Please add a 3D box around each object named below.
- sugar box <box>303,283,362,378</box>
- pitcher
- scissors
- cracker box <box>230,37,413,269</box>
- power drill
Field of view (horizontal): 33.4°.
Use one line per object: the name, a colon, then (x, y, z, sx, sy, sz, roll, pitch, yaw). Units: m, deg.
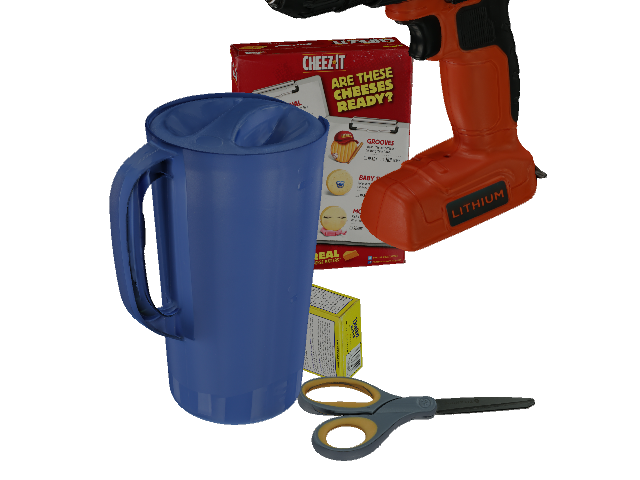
sugar box: (-0.040, 0.084, 1.151, 0.176, 0.093, 0.048, 19, 38, 31)
pitcher: (-0.073, 0.019, 0.815, 0.149, 0.243, 0.145, 3, 26, 0)
scissors: (0.078, 0.153, 0.891, 0.202, 0.016, 0.096, 7, 38, 6)
cracker box: (-0.001, -0.081, 1.016, 0.164, 0.214, 0.072, -4, 22, -10)
power drill: (0.055, -0.091, 0.563, 0.184, 0.188, 0.057, -22, 37, -25)
